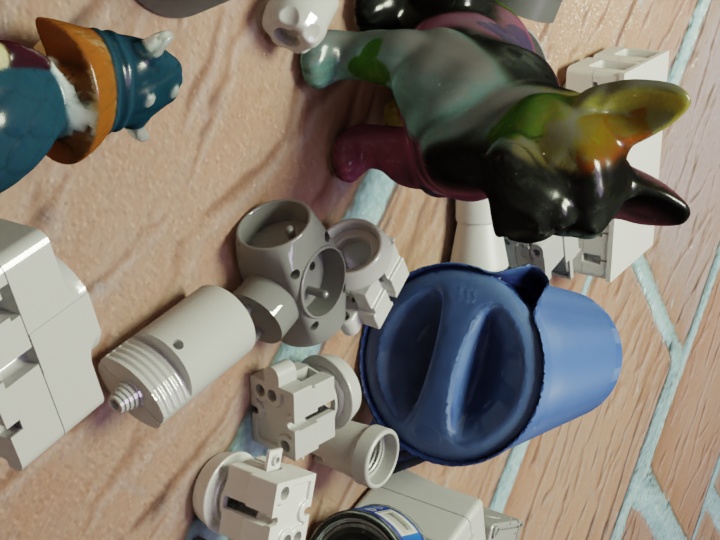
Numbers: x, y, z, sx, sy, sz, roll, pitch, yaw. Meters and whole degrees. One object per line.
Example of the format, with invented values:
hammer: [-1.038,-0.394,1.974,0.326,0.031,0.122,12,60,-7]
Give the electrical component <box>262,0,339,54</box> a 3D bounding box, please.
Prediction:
electrical component: [-0.027,-0.149,0.581,0.061,0.035,0.035,-65,147,-20]

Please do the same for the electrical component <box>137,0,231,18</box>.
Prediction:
electrical component: [-0.072,-0.171,0.497,0.099,0.064,0.099,-1,91,-48]

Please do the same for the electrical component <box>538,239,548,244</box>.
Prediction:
electrical component: [0.129,-0.064,0.840,0.080,0.051,0.080,-28,124,-50]

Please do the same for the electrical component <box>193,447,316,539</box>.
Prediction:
electrical component: [-0.061,0.131,0.613,0.048,0.055,0.066,0,101,-57]

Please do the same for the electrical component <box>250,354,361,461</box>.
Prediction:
electrical component: [-0.033,0.079,0.649,0.055,0.048,0.066,-22,119,-44]

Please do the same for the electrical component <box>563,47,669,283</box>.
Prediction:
electrical component: [0.223,-0.098,0.966,0.105,0.060,0.186,-31,126,-49]

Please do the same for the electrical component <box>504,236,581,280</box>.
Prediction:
electrical component: [0.151,-0.023,0.900,0.064,0.042,0.081,-45,136,-38]

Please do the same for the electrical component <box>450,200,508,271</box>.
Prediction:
electrical component: [0.088,-0.034,0.800,0.044,0.044,0.065,-21,114,-53]

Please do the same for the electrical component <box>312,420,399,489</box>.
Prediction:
electrical component: [-0.004,0.118,0.706,0.040,0.046,0.040,-27,124,-51]

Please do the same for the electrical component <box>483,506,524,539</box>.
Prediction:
electrical component: [0.085,0.242,0.877,0.062,0.061,0.096,15,88,-58]

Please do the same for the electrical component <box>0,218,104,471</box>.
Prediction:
electrical component: [-0.147,0.027,0.444,0.056,0.050,0.089,-43,135,-41]

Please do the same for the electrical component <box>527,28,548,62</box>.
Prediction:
electrical component: [0.096,-0.127,0.777,0.099,0.064,0.099,3,86,-53]

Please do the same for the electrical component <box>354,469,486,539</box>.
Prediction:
electrical component: [0.051,0.190,0.771,0.061,0.096,0.061,-42,135,-43]

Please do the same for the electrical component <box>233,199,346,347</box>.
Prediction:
electrical component: [-0.047,0.014,0.601,0.079,0.044,0.077,-52,141,-34]

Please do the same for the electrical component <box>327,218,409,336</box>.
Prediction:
electrical component: [0.000,0.000,0.670,0.066,0.048,0.055,-61,153,-23]

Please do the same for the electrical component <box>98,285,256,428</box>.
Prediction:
electrical component: [-0.094,0.045,0.540,0.081,0.043,0.043,-40,133,-44]
